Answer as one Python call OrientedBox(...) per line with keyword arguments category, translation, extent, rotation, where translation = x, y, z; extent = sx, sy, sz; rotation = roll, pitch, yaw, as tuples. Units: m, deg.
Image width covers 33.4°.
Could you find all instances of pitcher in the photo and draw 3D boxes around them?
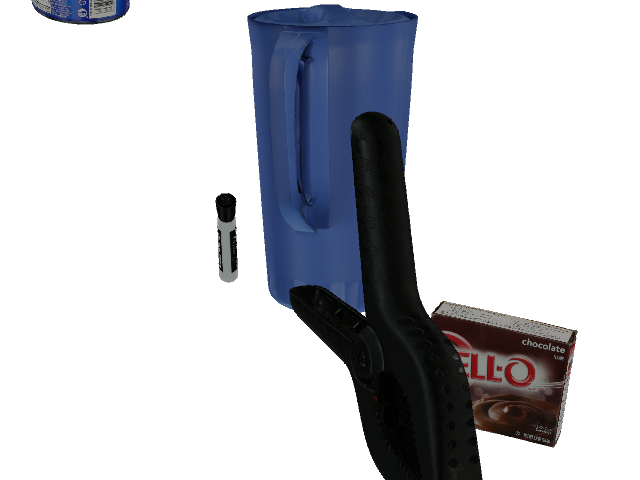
OrientedBox(category="pitcher", translation=(0.005, -0.064, 0.859), extent=(0.149, 0.243, 0.145), rotation=(-9, 20, -24))

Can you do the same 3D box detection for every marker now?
OrientedBox(category="marker", translation=(-0.088, -0.002, 1.013), extent=(0.020, 0.020, 0.121), rotation=(0, -38, -3))

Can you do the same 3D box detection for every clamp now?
OrientedBox(category="clamp", translation=(0.037, 0.049, 0.549), extent=(0.036, 0.165, 0.210), rotation=(-6, 47, -21))

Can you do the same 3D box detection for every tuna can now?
OrientedBox(category="tuna can", translation=(-0.208, -0.219, 0.929), extent=(0.086, 0.034, 0.086), rotation=(5, 34, -4))

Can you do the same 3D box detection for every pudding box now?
OrientedBox(category="pudding box", translation=(0.139, 0.104, 0.844), extent=(0.114, 0.090, 0.039), rotation=(10, 21, 17))
